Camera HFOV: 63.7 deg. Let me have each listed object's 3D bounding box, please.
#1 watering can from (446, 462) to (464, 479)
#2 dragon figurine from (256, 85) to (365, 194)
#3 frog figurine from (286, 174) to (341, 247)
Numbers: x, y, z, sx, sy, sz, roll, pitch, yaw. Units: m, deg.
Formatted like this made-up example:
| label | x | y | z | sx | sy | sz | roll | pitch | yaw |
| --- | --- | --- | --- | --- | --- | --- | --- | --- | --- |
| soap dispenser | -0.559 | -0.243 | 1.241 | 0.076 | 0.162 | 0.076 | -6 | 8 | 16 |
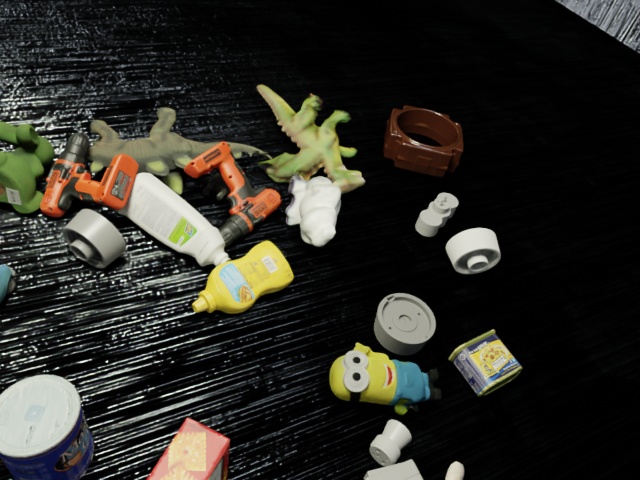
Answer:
| label | x | y | z | sx | sy | sz | roll | pitch | yaw |
| --- | --- | --- | --- | --- | --- | --- | --- | --- | --- |
| watering can | 0.141 | 0.442 | 0.587 | 0.225 | 0.102 | 0.353 | 15 | 53 | 46 |
| dragon figurine | -0.055 | -0.238 | 1.269 | 0.413 | 0.247 | 0.119 | 30 | -36 | 17 |
| frog figurine | 0.003 | -0.054 | 1.066 | 0.122 | 0.136 | 0.162 | 16 | 16 | -40 |
